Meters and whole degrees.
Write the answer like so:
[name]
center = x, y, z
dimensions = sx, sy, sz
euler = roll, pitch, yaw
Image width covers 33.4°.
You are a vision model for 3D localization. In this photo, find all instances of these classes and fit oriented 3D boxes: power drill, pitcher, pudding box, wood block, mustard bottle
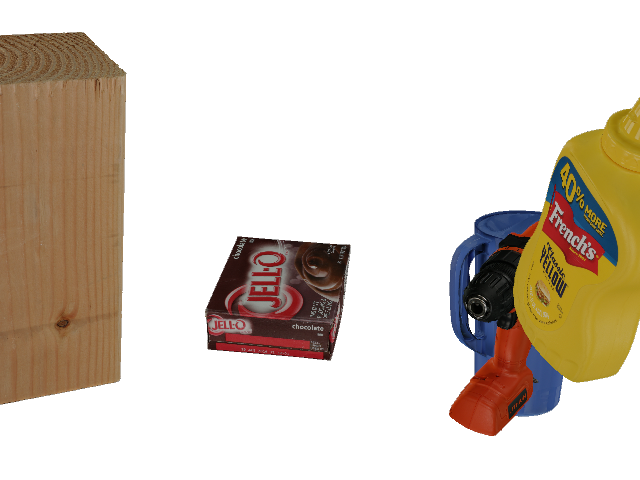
[power drill]
center = 0.171, 0.086, 0.993
dimensions = 0.057, 0.188, 0.184
euler = 25, 32, 26
[pitcher]
center = 0.243, 0.092, 1.326
dimensions = 0.149, 0.243, 0.144
euler = 6, 19, 17
[pudding box]
center = -0.028, 0.040, 0.779
dimensions = 0.090, 0.039, 0.113
euler = 5, 27, 6
[wood block]
center = -0.176, -0.014, 0.654
dimensions = 0.090, 0.206, 0.090
euler = -8, 30, -27
[mustard bottle]
center = 0.168, -0.008, 0.630
dimensions = 0.058, 0.096, 0.192
euler = -7, -41, -15
